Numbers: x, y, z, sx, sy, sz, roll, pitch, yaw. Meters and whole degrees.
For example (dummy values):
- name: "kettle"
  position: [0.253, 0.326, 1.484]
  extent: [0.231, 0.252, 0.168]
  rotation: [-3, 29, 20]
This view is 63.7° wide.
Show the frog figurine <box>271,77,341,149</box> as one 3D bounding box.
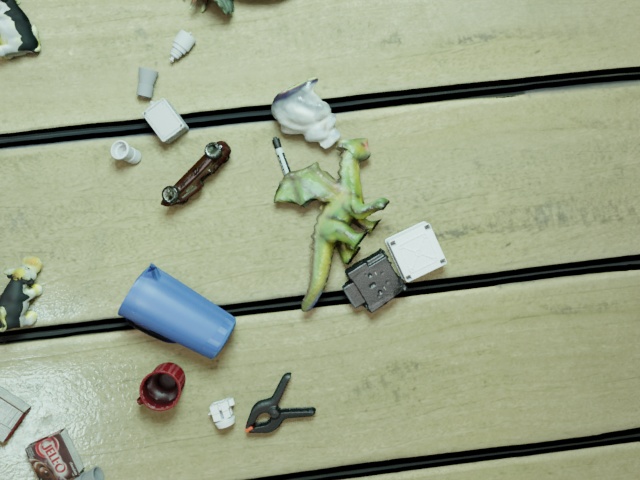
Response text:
- name: "frog figurine"
  position: [-0.032, -0.272, 1.166]
  extent: [0.136, 0.125, 0.158]
  rotation: [-16, 106, 32]

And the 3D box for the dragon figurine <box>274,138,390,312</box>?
- name: "dragon figurine"
  position: [0.004, -0.060, 1.190]
  extent: [0.243, 0.122, 0.410]
  rotation: [38, 90, 6]
